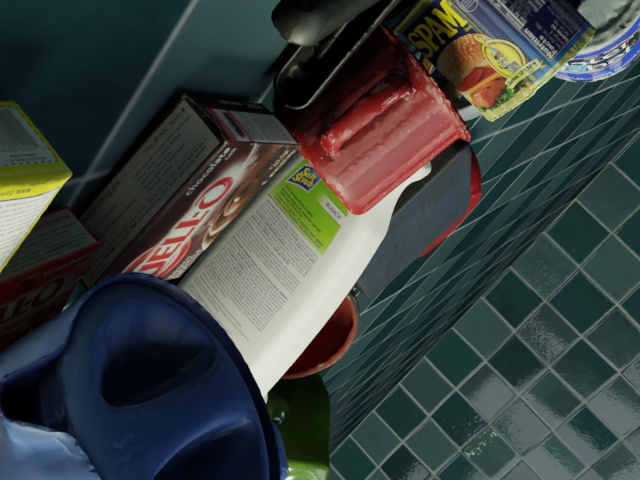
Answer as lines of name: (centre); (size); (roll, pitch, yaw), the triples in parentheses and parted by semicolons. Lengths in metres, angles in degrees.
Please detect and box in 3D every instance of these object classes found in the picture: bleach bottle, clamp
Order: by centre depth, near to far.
clamp: (0.034, -0.135, 0.541); (0.171, 0.039, 0.120); (-42, 180, -16)
bleach bottle: (-0.005, 0.001, 0.711); (0.251, 0.103, 0.068); (-48, 162, 16)

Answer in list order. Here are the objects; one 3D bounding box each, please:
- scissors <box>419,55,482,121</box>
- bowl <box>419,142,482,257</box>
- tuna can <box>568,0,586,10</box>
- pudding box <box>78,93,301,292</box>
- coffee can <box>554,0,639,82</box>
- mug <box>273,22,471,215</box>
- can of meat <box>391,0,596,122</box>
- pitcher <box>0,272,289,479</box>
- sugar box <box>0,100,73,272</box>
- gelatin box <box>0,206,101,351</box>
scissors: (0.062, -0.070, 0.723); (0.016, 0.096, 0.202); (28, 102, -36)
bowl: (0.112, -0.033, 1.081); (0.162, 0.055, 0.162); (-42, 168, -11)
tuna can: (0.125, -0.170, 0.602); (0.033, 0.086, 0.086); (-43, 168, -14)
pudding box: (-0.073, -0.024, 0.561); (0.114, 0.039, 0.090); (-48, 167, 18)
coffee can: (0.176, -0.167, 0.728); (0.103, 0.103, 0.140); (-47, 167, 13)
mug: (0.027, -0.068, 0.608); (0.081, 0.093, 0.117); (-39, -179, 3)
can of meat: (0.098, -0.122, 0.616); (0.057, 0.084, 0.102); (-47, -176, -14)
pitcher: (-0.142, 0.127, 0.506); (0.243, 0.149, 0.145); (-29, -164, 25)
sugar box: (-0.175, 0.026, 0.393); (0.176, 0.048, 0.093); (-45, 168, 24)
gelatin box: (-0.154, 0.028, 0.499); (0.089, 0.030, 0.073); (-29, 160, -51)
